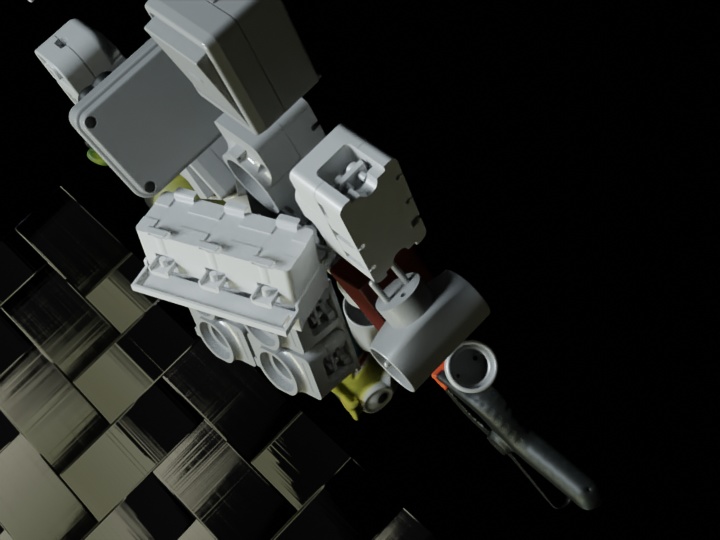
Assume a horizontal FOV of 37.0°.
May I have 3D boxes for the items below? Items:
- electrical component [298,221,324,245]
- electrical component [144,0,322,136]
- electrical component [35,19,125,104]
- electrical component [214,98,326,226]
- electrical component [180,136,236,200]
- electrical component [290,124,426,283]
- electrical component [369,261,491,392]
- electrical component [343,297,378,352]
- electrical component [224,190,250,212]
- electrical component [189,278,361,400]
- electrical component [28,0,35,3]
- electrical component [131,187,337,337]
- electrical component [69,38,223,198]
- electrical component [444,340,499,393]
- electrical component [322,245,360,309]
[{"bbox_3d":[-0.051,-0.024,0.972,0.035,0.035,0.061,45,171,2],"label":"electrical component"},{"bbox_3d":[-0.071,-0.123,0.614,0.062,0.061,0.096,38,167,33],"label":"electrical component"},{"bbox_3d":[-0.264,-0.195,1.053,0.054,0.059,0.095,38,167,32],"label":"electrical component"},{"bbox_3d":[-0.055,-0.077,0.735,0.050,0.055,0.089,37,166,36],"label":"electrical component"},{"bbox_3d":[-0.137,-0.108,0.907,0.096,0.061,0.062,49,168,-17],"label":"electrical component"},{"bbox_3d":[-0.003,-0.043,0.683,0.056,0.050,0.089,38,167,32],"label":"electrical component"},{"bbox_3d":[0.037,0.029,0.731,0.079,0.077,0.044,50,168,-22],"label":"electrical component"},{"bbox_3d":[0.023,0.054,0.962,0.079,0.043,0.077,41,169,18],"label":"electrical component"},{"bbox_3d":[-0.092,-0.061,0.958,0.055,0.045,0.045,51,167,-31],"label":"electrical component"},{"bbox_3d":[-0.096,0.043,1.023,0.186,0.060,0.105,20,139,43],"label":"electrical component"},{"bbox_3d":[-0.229,-0.225,0.810,0.035,0.061,0.035,43,169,11],"label":"electrical component"},{"bbox_3d":[-0.089,-0.009,0.740,0.121,0.078,0.063,15,142,20],"label":"electrical component"},{"bbox_3d":[-0.137,-0.114,0.752,0.078,0.113,0.057,50,171,-23],"label":"electrical component"},{"bbox_3d":[0.084,0.075,0.831,0.040,0.040,0.046,44,175,4],"label":"electrical component"},{"bbox_3d":[0.000,0.000,0.846,0.045,0.045,0.055,36,166,38],"label":"electrical component"}]
